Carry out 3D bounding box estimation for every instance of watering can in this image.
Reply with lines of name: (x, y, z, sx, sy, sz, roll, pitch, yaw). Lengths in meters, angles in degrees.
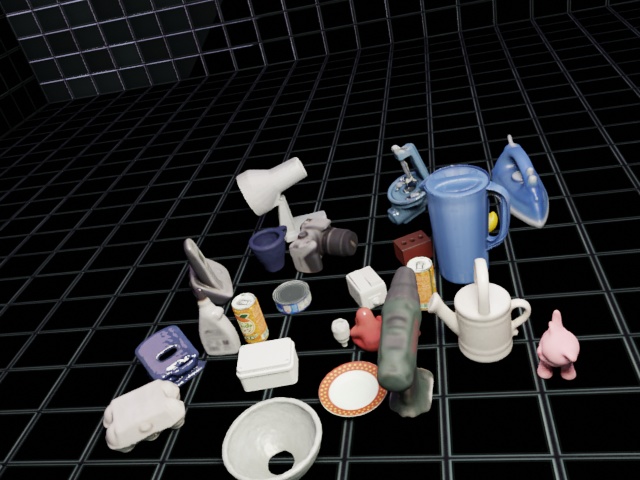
watering can: (0.288, 0.124, 1.044, 0.173, 0.194, 0.100, -17, 33, -4)

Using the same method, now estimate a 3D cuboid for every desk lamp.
desk lamp: (-0.097, -0.107, 1.523, 0.203, 0.214, 0.117, -15, 33, -1)

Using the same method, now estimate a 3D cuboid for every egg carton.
egg carton: (-0.331, 0.332, 1.081, 0.150, 0.069, 0.107, -23, 34, -14)

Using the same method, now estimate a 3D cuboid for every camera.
camera: (0.013, 0.005, 1.415, 0.136, 0.101, 0.143, 6, 38, 29)

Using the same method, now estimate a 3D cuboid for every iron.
iron: (0.508, -0.154, 1.429, 0.118, 0.142, 0.258, -11, 33, 4)

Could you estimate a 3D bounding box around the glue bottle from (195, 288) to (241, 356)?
glue bottle: (-0.224, 0.168, 1.192, 0.078, 0.173, 0.037, -6, 34, 13)

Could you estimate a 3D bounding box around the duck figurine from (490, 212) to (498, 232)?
duck figurine: (0.376, -0.062, 1.392, 0.104, 0.086, 0.077, -4, 34, 15)

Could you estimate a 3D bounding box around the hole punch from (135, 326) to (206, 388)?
hole punch: (-0.309, 0.244, 1.185, 0.109, 0.091, 0.100, -34, 38, -28)

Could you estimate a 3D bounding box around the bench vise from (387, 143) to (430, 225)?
bench vise: (0.253, -0.166, 1.472, 0.208, 0.220, 0.121, -33, 37, -27)

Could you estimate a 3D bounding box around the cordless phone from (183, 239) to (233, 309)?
cordless phone: (-0.279, 0.058, 1.368, 0.094, 0.185, 0.147, -19, 33, -8)

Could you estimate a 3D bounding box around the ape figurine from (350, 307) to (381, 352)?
ape figurine: (0.095, 0.171, 1.140, 0.078, 0.092, 0.076, -13, 33, 2)

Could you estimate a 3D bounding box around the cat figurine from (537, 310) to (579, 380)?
cat figurine: (0.410, 0.178, 0.986, 0.067, 0.118, 0.128, 0, 35, 21)

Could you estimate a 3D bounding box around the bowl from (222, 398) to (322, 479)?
bowl: (-0.072, 0.349, 0.951, 0.167, 0.075, 0.167, -10, 33, 7)

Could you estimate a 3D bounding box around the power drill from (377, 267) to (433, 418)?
power drill: (0.146, 0.189, 0.985, 0.075, 0.209, 0.230, -3, 34, 17)

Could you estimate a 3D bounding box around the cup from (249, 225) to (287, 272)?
cup: (-0.116, 0.024, 1.441, 0.091, 0.095, 0.118, 14, 42, 36)
